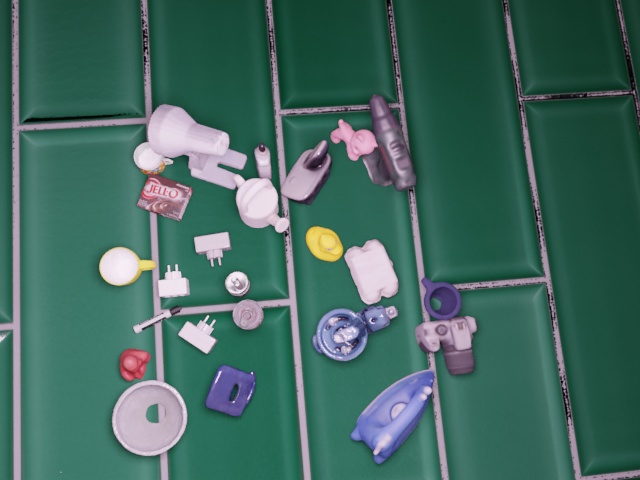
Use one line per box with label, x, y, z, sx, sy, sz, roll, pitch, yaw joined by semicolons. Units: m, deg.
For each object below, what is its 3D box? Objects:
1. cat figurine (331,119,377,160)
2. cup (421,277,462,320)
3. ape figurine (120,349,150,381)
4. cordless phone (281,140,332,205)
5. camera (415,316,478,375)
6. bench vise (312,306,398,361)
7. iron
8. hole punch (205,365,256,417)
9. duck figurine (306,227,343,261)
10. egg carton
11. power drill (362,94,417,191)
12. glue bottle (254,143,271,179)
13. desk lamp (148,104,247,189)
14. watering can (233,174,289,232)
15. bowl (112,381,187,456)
cat figurine;0.092;-0.260;1.459;0.128;0.117;0.067;43;80;4
cup;0.284;0.144;1.416;0.092;0.095;0.118;-41;85;-9
ape figurine;-0.437;0.289;1.339;0.078;0.092;0.076;-34;84;-9
cordless phone;-0.030;-0.170;1.400;0.094;0.185;0.148;28;80;1
camera;0.320;0.260;1.396;0.143;0.100;0.137;-9;81;-6
bench vise;0.079;0.195;1.329;0.207;0.219;0.121;-41;85;-9
iron;0.195;0.403;1.342;0.118;0.141;0.258;43;80;4
hole punch;-0.207;0.352;1.346;0.101;0.091;0.109;20;80;0
duck figurine;0.013;0.005;1.424;0.104;0.086;0.077;40;80;3
egg carton;0.131;0.079;1.429;0.107;0.069;0.150;-22;83;-7
power drill;0.162;-0.219;1.411;0.075;0.208;0.229;-22;83;-7
glue bottle;-0.140;-0.203;1.403;0.037;0.173;0.078;-11;81;-6
desk lamp;-0.289;-0.226;1.375;0.203;0.213;0.118;18;80;-1
watering can;-0.144;-0.092;1.374;0.173;0.194;0.101;25;80;1
bowl;-0.388;0.409;1.331;0.167;0.074;0.167;1;80;-4
